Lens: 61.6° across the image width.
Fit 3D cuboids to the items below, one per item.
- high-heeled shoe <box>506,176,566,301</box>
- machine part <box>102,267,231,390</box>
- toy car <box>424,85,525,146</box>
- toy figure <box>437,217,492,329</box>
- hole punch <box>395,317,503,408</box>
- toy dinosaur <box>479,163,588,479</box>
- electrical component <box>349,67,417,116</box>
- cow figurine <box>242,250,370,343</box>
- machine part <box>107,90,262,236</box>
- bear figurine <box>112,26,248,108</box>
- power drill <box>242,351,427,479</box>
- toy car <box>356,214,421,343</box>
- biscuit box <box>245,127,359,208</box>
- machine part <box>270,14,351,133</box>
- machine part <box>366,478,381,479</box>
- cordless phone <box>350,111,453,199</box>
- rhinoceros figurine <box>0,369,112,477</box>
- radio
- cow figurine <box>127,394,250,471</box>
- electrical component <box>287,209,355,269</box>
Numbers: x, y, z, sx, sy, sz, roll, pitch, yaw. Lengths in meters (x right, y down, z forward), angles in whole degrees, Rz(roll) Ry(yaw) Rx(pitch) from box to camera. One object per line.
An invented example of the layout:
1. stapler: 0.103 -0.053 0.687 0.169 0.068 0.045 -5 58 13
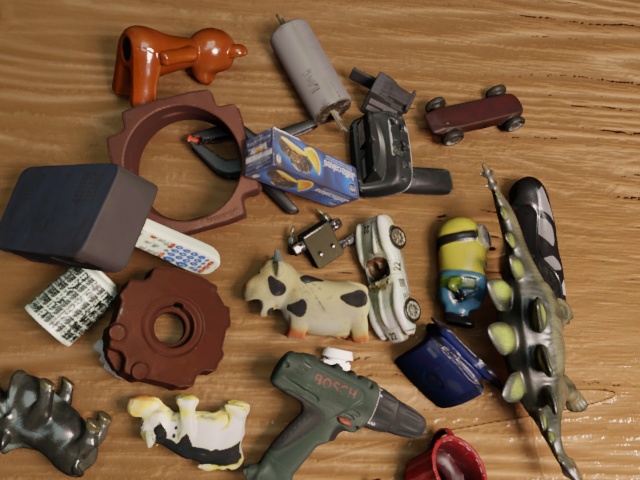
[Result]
1. high-heeled shoe: 0.381 0.015 0.929 0.145 0.086 0.248 -26 98 -46
2. machine part: -0.212 0.123 0.758 0.179 0.056 0.179 11 67 -27
3. toy car: 0.278 -0.223 0.972 0.202 0.053 0.089 -17 73 -18
4. toy figure: 0.228 0.050 0.870 0.089 0.082 0.180 15 75 -7
5. hole punch: 0.185 0.190 0.807 0.092 0.115 0.142 -41 84 -10
6. toy dinosaur: 0.310 0.121 0.793 0.105 0.198 0.471 -18 76 27
7. electrical component: 0.101 -0.253 0.938 0.119 0.075 0.048 28 71 -5
8. cow figurine: -0.020 0.087 0.814 0.195 0.085 0.127 7 79 -5
9. machine part: -0.201 -0.110 0.816 0.201 0.087 0.201 -16 89 -6
10. bear figurine: -0.228 -0.287 0.885 0.196 0.131 0.120 -10 36 -42
11. power drill: 0.009 0.277 0.744 0.232 0.086 0.207 34 88 -3
12. toy car: 0.103 0.060 0.842 0.056 0.073 0.201 3 71 -38
13. biscuit box: -0.022 -0.104 0.823 0.202 0.063 0.059 15 66 -48
14. machine part: -0.016 -0.289 0.926 0.079 0.079 0.243 -24 80 -16
15. machine part: 0.113 0.404 0.769 0.139 0.039 0.084 44 77 3
16. cordless phone: 0.147 -0.144 0.923 0.184 0.089 0.146 2 73 -21
17. rhinoceros figurine: -0.377 0.239 0.718 0.190 0.073 0.112 34 82 -1
18. radio: -0.339 -0.031 0.733 0.230 0.073 0.131 3 70 34
19. cow figurine: -0.186 0.264 0.744 0.167 0.068 0.098 8 79 -7
20. electrical component: -0.003 -0.001 0.866 0.102 0.045 0.078 -39 112 -15
